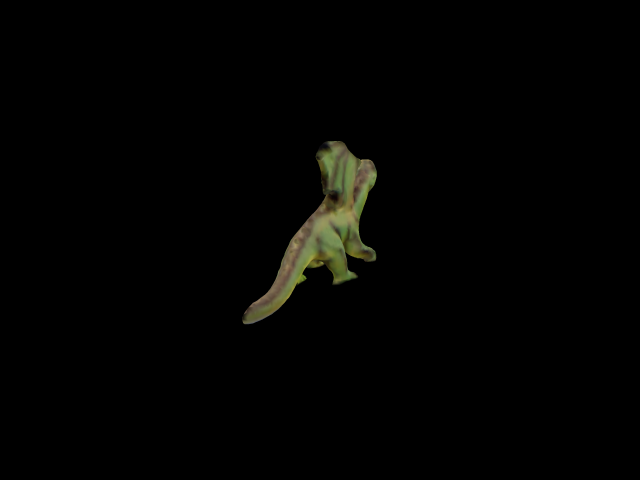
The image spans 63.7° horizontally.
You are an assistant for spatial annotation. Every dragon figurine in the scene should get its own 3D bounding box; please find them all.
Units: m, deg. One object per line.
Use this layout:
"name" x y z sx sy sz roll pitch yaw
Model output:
"dragon figurine" 0.003 -0.043 0.850 0.122 0.239 0.415 9 20 26
